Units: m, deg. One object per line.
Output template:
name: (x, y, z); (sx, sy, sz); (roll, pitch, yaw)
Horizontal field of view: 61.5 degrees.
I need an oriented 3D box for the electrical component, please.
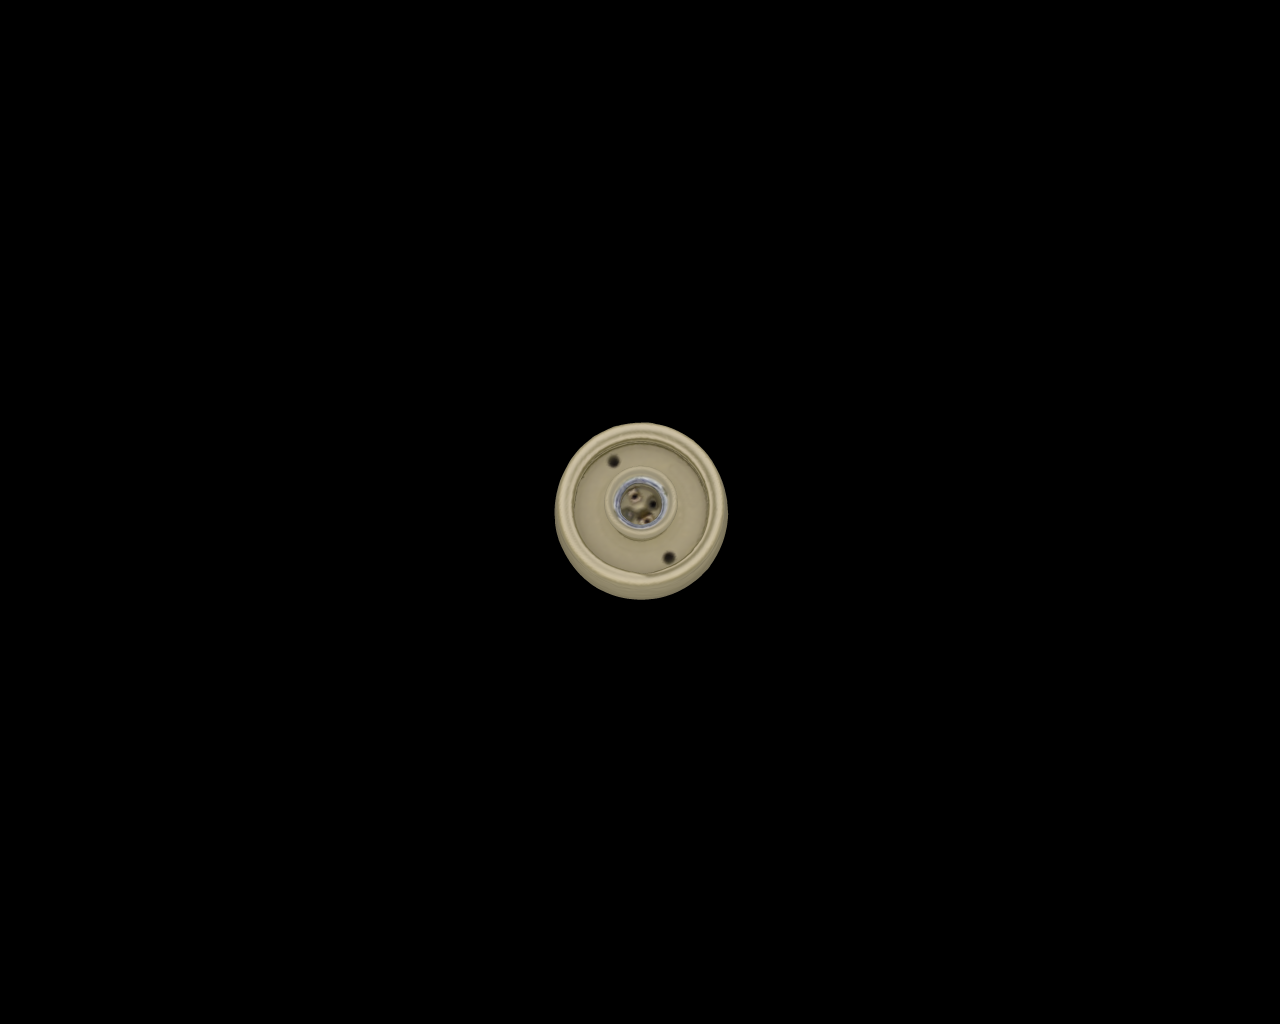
electrical component: (0.001, -0.003, 0.650); (0.108, 0.108, 0.060); (0, -9, 0)
